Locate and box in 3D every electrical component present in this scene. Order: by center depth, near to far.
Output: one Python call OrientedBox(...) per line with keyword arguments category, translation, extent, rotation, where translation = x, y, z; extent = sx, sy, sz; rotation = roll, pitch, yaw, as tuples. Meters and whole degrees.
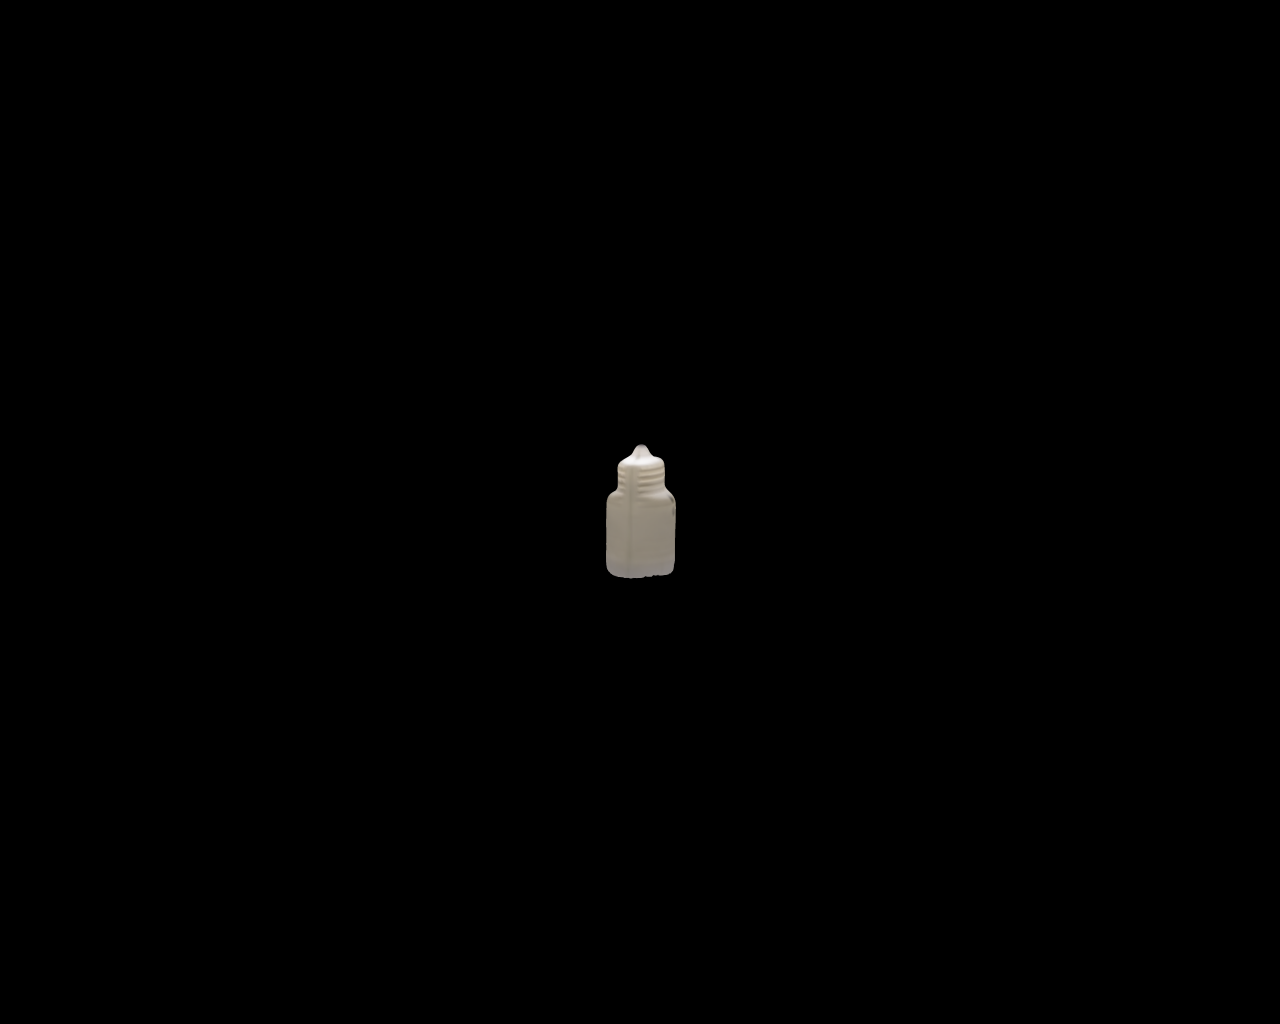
OrientedBox(category="electrical component", translation=(0.001, -0.003, 0.650), extent=(0.043, 0.080, 0.043), rotation=(0, 11, 0))
